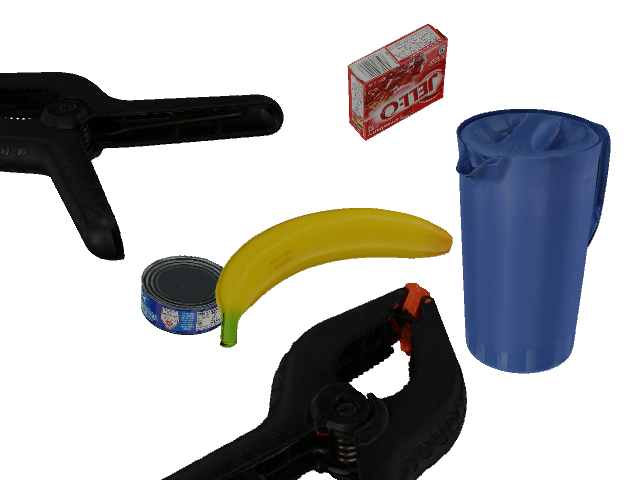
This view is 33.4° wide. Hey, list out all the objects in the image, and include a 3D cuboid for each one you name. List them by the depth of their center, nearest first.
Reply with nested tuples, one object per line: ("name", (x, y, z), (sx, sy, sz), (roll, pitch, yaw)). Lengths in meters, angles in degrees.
("clamp", (0.016, 0.083, 0.411), (0.120, 0.039, 0.171), (28, 50, 20))
("clamp", (-0.138, -0.068, 0.642), (0.210, 0.036, 0.164), (24, 42, 31))
("banana", (0.001, 0.012, 0.765), (0.197, 0.069, 0.037), (-23, -10, -23))
("gelatin box", (0.067, -0.136, 0.922), (0.089, 0.030, 0.073), (-29, -31, -17))
("tuna can", (-0.127, 0.051, 1.010), (0.086, 0.034, 0.086), (6, 32, -4))
("pitcher", (0.206, -0.001, 1.039), (0.149, 0.243, 0.145), (1, 26, 8))
